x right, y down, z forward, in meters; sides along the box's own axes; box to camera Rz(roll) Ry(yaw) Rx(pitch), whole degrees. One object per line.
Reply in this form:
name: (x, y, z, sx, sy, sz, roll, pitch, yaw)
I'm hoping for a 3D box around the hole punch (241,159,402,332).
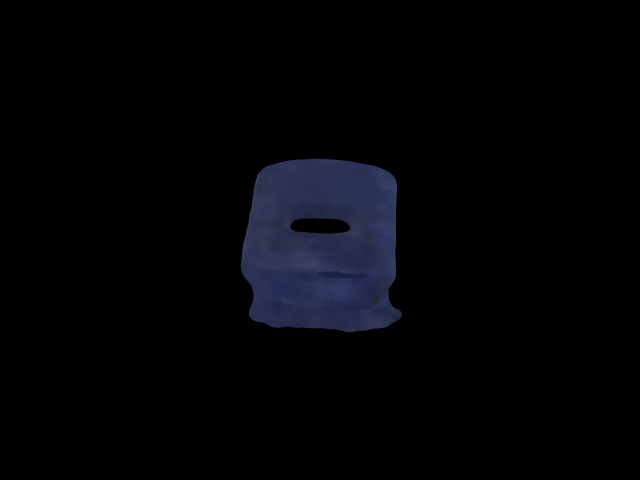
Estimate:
hole punch: (0.004, 0.001, 0.400, 0.108, 0.091, 0.101, 2, 31, 3)
